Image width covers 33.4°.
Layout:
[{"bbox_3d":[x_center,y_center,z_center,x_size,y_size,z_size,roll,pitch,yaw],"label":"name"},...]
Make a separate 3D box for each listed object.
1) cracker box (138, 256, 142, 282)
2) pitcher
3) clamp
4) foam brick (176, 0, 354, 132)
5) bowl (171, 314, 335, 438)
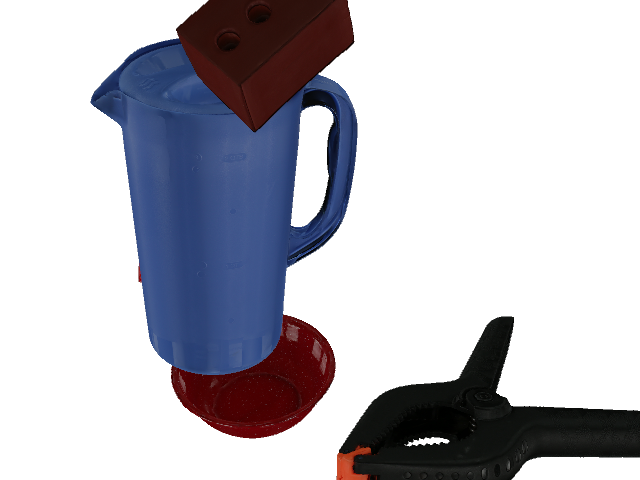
[{"bbox_3d":[-0.135,-0.054,1.283,0.164,0.214,0.072,3,22,-4],"label":"cracker box"},{"bbox_3d":[-0.070,-0.022,0.806,0.149,0.243,0.144,24,39,29],"label":"pitcher"},{"bbox_3d":[0.091,0.101,0.627,0.209,0.036,0.165,-11,25,-26],"label":"clamp"},{"bbox_3d":[-0.028,-0.109,0.570,0.053,0.078,0.051,43,-9,20],"label":"foam brick"},{"bbox_3d":[-0.064,0.143,1.057,0.162,0.055,0.162,-2,37,2],"label":"bowl"}]
